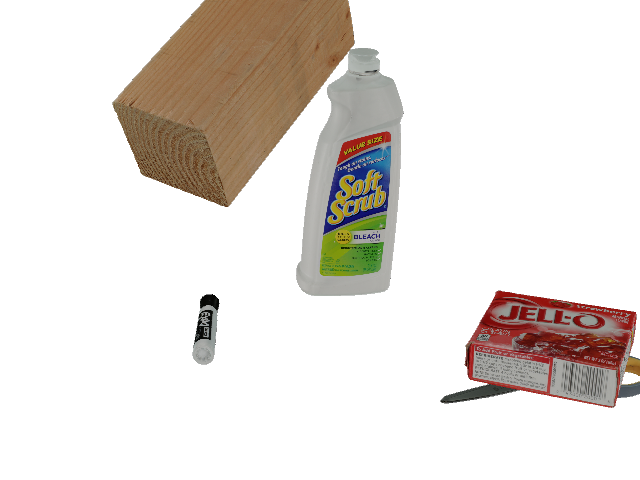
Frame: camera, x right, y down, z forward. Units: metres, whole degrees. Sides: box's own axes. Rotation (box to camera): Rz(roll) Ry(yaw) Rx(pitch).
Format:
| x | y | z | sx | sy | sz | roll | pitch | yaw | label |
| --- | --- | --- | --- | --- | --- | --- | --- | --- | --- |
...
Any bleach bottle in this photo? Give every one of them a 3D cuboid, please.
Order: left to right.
| x | y | z | sx | sy | sz | roll | pitch | yaw | label |
| --- | --- | --- | --- | --- | --- | --- | --- | --- | --- |
| 0.030 | -0.068 | 1.080 | 0.102 | 0.251 | 0.068 | -2 | 25 | -8 | bleach bottle |

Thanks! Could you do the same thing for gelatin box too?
| x | y | z | sx | sy | sz | roll | pitch | yaw | label |
| --- | --- | --- | --- | --- | --- | --- | --- | --- | --- |
| 0.139 | 0.062 | 0.643 | 0.089 | 0.030 | 0.073 | 9 | 26 | 21 | gelatin box |

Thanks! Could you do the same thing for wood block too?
| x | y | z | sx | sy | sz | roll | pitch | yaw | label |
| --- | --- | --- | --- | --- | --- | --- | --- | --- | --- |
| -0.064 | -0.140 | 0.876 | 0.091 | 0.205 | 0.090 | 21 | -31 | 25 | wood block |

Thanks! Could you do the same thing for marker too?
| x | y | z | sx | sy | sz | roll | pitch | yaw | label |
| --- | --- | --- | --- | --- | --- | --- | --- | --- | --- |
| -0.104 | 0.079 | 0.981 | 0.020 | 0.020 | 0.121 | 0 | 20 | -3 | marker |

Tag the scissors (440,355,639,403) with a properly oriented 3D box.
| x | y | z | sx | sy | sz | roll | pitch | yaw | label |
| --- | --- | --- | --- | --- | --- | --- | --- | --- | --- |
| 0.176 | 0.101 | 0.875 | 0.201 | 0.016 | 0.096 | 2 | 30 | -18 | scissors |
